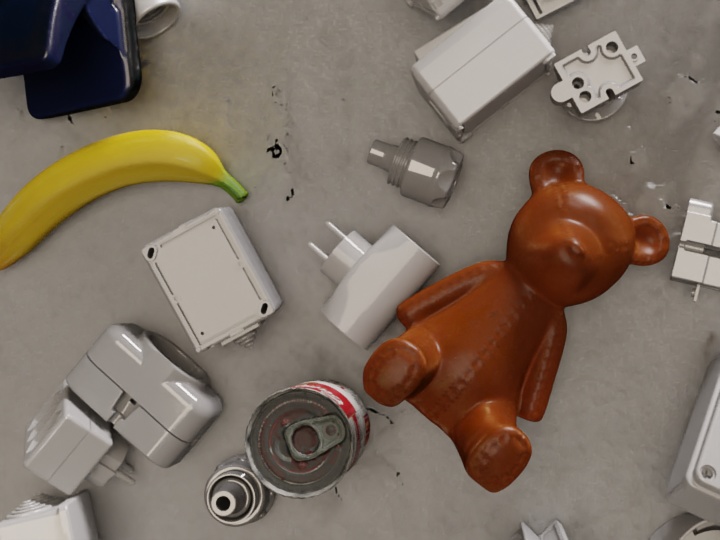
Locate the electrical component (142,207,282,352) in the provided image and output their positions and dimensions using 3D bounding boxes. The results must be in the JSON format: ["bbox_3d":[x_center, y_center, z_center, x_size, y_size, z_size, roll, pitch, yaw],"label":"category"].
[{"bbox_3d":[-0.097,0.011,0.742,0.062,0.061,0.096,-28,93,4],"label":"electrical component"}]

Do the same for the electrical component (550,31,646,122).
[{"bbox_3d":[0.156,-0.126,0.716,0.066,0.055,0.048,-28,85,5],"label":"electrical component"}]

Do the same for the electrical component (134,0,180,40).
[{"bbox_3d":[-0.156,-0.194,0.765,0.040,0.040,0.046,-35,79,4],"label":"electrical component"}]

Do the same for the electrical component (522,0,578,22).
[{"bbox_3d":[0.155,-0.232,0.716,0.121,0.063,0.078,-27,85,5],"label":"electrical component"}]

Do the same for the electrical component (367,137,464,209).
[{"bbox_3d":[0.036,-0.071,0.735,0.062,0.043,0.043,21,90,8],"label":"electrical component"}]

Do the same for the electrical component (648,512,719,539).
[{"bbox_3d":[0.235,0.206,0.701,0.099,0.064,0.099,0,77,-2],"label":"electrical component"}]

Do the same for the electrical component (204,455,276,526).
[{"bbox_3d":[-0.085,0.153,0.731,0.048,0.062,0.048,0,88,7],"label":"electrical component"}]

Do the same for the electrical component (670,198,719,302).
[{"bbox_3d":[0.238,-0.009,0.707,0.055,0.048,0.066,14,89,15],"label":"electrical component"}]

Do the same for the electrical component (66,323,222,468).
[{"bbox_3d":[-0.146,0.082,0.745,0.095,0.054,0.059,41,93,7],"label":"electrical component"}]

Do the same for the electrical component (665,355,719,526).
[{"bbox_3d":[0.263,0.114,0.675,0.109,0.056,0.108,24,65,7],"label":"electrical component"}]

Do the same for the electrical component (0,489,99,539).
[{"bbox_3d":[-0.206,0.201,0.726,0.048,0.100,0.099,-12,86,-6],"label":"electrical component"}]

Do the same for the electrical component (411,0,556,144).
[{"bbox_3d":[0.085,-0.141,0.722,0.096,0.062,0.061,-38,84,4],"label":"electrical component"}]

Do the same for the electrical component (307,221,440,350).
[{"bbox_3d":[0.000,0.000,0.735,0.079,0.044,0.077,41,93,7],"label":"electrical component"}]

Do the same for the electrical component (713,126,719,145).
[{"bbox_3d":[0.266,-0.101,0.710,0.044,0.044,0.065,42,98,7],"label":"electrical component"}]

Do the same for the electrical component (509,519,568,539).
[{"bbox_3d":[0.113,0.209,0.675,0.063,0.121,0.078,44,93,4],"label":"electrical component"}]

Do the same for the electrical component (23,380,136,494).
[{"bbox_3d":[-0.188,0.125,0.747,0.077,0.065,0.047,39,93,-22],"label":"electrical component"}]

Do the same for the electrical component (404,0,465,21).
[{"bbox_3d":[0.047,-0.214,0.718,0.061,0.096,0.061,-39,113,4],"label":"electrical component"}]
